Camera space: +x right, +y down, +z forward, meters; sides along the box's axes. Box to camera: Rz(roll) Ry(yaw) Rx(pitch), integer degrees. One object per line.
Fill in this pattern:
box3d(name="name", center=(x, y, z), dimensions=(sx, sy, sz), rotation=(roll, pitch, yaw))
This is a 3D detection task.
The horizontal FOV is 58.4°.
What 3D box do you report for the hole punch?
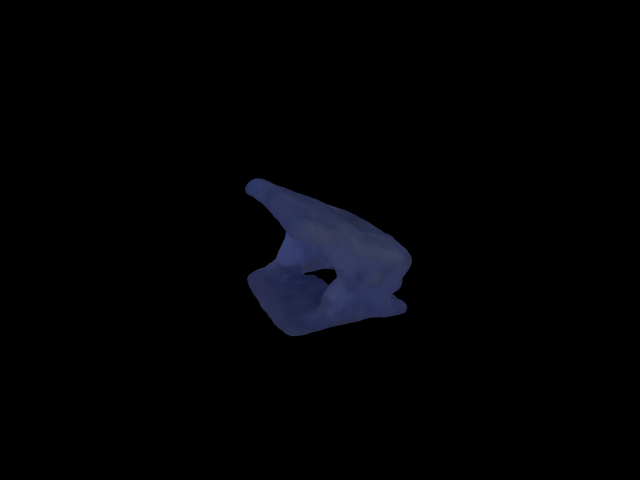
box3d(name="hole punch", center=(0.004, 0.001, 0.400), dimensions=(0.101, 0.091, 0.108), rotation=(-9, 23, -22))
